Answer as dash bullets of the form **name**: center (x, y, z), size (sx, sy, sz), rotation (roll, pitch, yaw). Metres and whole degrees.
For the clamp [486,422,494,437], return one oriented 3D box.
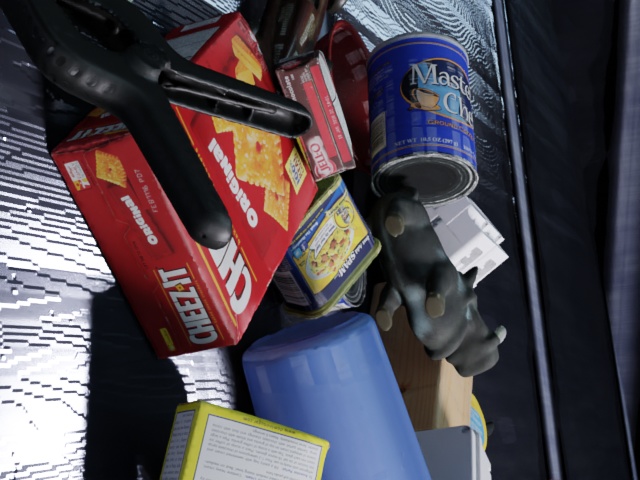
- **clamp**: center (0.161, 0.215, 1.270), size (0.120, 0.039, 0.171), rotation (62, 26, -8)

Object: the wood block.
- **wood block**: center (0.098, 0.139, 1.079), size (0.206, 0.091, 0.090), rotation (-77, 147, -45)

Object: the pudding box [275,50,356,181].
- **pudding box**: center (-0.004, -0.102, 0.848), size (0.113, 0.039, 0.090), rotation (-85, 157, -76)

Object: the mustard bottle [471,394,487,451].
- **mustard bottle**: center (0.137, 0.211, 1.163), size (0.096, 0.058, 0.191), rotation (36, 34, -10)

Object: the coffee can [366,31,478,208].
- **coffee can**: center (0.098, -0.116, 1.039), size (0.102, 0.103, 0.140), rotation (45, 39, -54)

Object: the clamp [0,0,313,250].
- **clamp**: center (-0.100, -0.098, 0.638), size (0.210, 0.036, 0.164), rotation (42, 33, 0)

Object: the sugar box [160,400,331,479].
- **sugar box**: center (-0.058, 0.192, 0.627), size (0.093, 0.048, 0.176), rotation (21, 71, -22)

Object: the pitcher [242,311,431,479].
- **pitcher**: center (0.015, 0.187, 0.821), size (0.149, 0.145, 0.243), rotation (-35, 109, -80)

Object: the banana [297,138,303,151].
- **banana**: center (-0.025, -0.080, 0.948), size (0.070, 0.037, 0.197), rotation (68, 11, 27)

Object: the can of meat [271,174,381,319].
- **can of meat**: center (-0.006, 0.001, 0.903), size (0.102, 0.058, 0.084), rotation (-49, 127, -28)

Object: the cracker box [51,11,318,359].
- **cracker box**: center (-0.082, -0.047, 0.755), size (0.213, 0.072, 0.164), rotation (-66, 138, -55)

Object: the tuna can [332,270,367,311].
- **tuna can**: center (0.013, 0.023, 1.004), size (0.086, 0.034, 0.086), rotation (-12, 90, -68)

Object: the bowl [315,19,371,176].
- **bowl**: center (0.018, -0.136, 1.071), size (0.162, 0.055, 0.162), rotation (-12, 90, -68)
